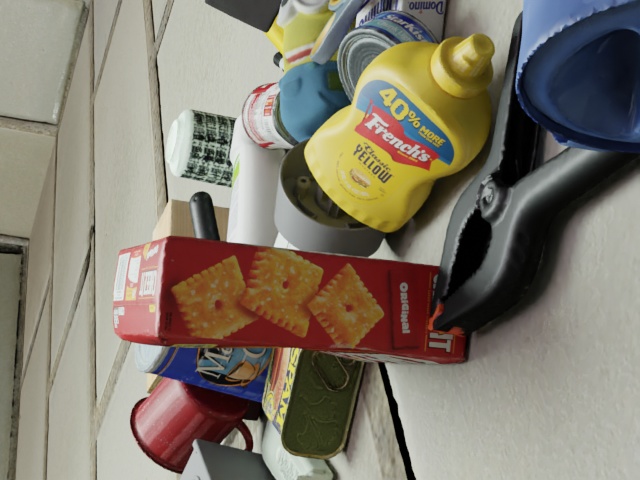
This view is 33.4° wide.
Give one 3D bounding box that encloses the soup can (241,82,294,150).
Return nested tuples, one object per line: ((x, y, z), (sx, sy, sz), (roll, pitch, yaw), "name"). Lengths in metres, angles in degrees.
((-0.030, -0.122, 1.040), (0.102, 0.068, 0.068), (-167, 87, -69), "soup can")

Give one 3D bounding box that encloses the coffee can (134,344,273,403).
((-0.084, 0.087, 0.967), (0.103, 0.140, 0.103), (-48, 32, 44), "coffee can")

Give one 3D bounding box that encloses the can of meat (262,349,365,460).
((-0.009, 0.120, 0.897), (0.084, 0.057, 0.102), (-147, 68, -71), "can of meat")

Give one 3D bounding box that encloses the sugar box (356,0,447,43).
((0.069, -0.232, 0.857), (0.093, 0.048, 0.176), (179, 101, -69), "sugar box")

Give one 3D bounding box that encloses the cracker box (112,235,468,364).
((-0.026, 0.046, 0.750), (0.164, 0.213, 0.072), (169, 108, -69), "cracker box")

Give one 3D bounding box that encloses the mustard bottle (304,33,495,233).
((0.064, -0.082, 0.742), (0.058, 0.096, 0.192), (-45, -1, -35), "mustard bottle")

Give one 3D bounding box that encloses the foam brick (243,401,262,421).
((-0.089, 0.141, 1.099), (0.078, 0.053, 0.051), (-117, 41, -59), "foam brick")

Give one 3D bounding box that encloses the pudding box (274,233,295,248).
((-0.006, 0.001, 0.952), (0.090, 0.039, 0.113), (36, 110, 65), "pudding box")

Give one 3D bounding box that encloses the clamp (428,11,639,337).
((0.121, -0.023, 0.640), (0.164, 0.036, 0.210), (-117, 44, -61), "clamp")

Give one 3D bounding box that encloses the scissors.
((0.028, -0.176, 0.804), (0.096, 0.016, 0.202), (-64, 13, 6), "scissors")

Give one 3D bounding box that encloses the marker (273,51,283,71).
((-0.028, -0.179, 1.128), (0.121, 0.020, 0.020), (-126, 49, -62), "marker")

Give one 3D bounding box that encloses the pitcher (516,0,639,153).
((0.155, -0.167, 0.499), (0.149, 0.144, 0.243), (-11, 63, 33), "pitcher")

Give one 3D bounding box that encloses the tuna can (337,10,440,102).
((0.054, -0.126, 0.800), (0.086, 0.033, 0.086), (33, 142, 30), "tuna can")

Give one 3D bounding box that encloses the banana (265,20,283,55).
((-0.033, -0.203, 1.085), (0.037, 0.069, 0.198), (-58, 37, 19), "banana")

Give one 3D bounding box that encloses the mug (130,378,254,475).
((-0.113, 0.171, 1.017), (0.082, 0.117, 0.093), (-49, -6, 27), "mug")

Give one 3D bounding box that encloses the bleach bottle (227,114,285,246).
((-0.063, -0.049, 1.102), (0.103, 0.068, 0.251), (121, 153, -54), "bleach bottle")

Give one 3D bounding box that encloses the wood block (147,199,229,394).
((-0.142, 0.068, 1.220), (0.090, 0.090, 0.206), (128, 145, -54), "wood block")

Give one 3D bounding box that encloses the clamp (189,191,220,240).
((-0.102, 0.045, 1.127), (0.039, 0.120, 0.171), (-17, 57, 22), "clamp")
